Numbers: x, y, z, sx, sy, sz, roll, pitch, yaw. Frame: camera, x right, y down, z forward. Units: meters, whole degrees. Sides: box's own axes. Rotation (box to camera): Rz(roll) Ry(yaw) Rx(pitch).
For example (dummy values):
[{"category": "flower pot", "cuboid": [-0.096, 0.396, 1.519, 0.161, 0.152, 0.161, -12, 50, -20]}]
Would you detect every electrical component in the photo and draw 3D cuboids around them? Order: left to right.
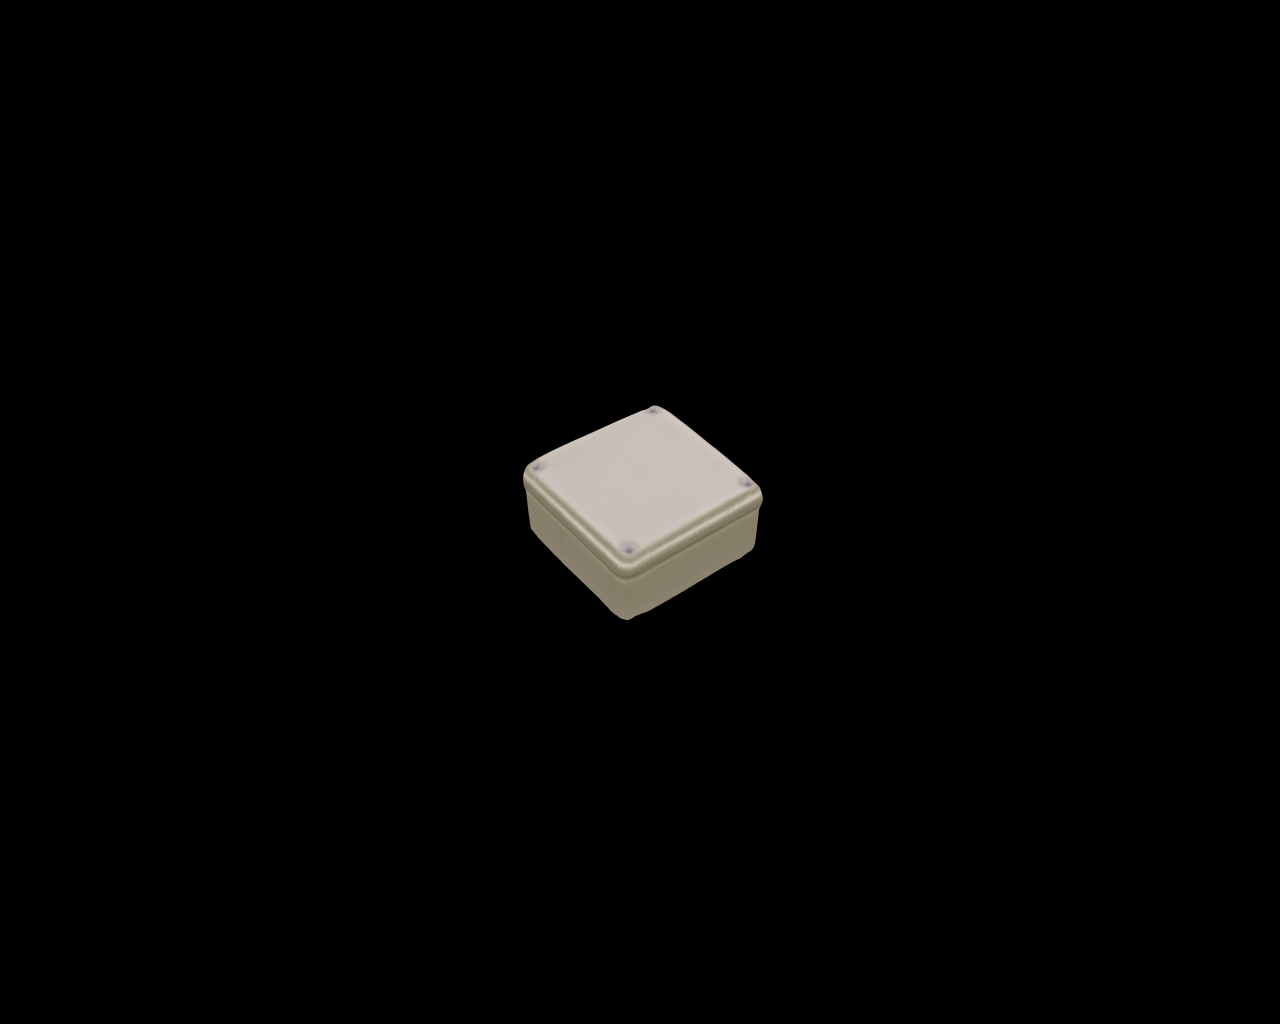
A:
[{"category": "electrical component", "cuboid": [0.001, -0.003, 0.650, 0.109, 0.056, 0.109, -27, 49, -26]}]
